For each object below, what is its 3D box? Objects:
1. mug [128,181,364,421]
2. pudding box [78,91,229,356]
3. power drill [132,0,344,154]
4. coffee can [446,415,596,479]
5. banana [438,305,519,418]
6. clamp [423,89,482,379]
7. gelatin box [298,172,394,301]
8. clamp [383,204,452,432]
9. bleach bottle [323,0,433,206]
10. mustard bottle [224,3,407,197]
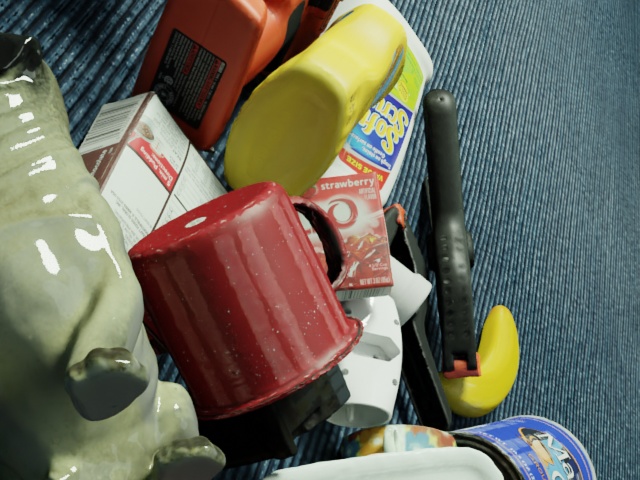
[{"bbox_3d":[-0.030,0.020,0.504,0.117,0.093,0.081,-34,105,-37],"label":"mug"},{"bbox_3d":[-0.091,-0.009,0.550,0.090,0.039,0.113,55,35,-33],"label":"pudding box"},{"bbox_3d":[-0.025,-0.147,0.625,0.057,0.185,0.187,33,40,6],"label":"power drill"},{"bbox_3d":[0.126,0.181,0.755,0.140,0.103,0.103,8,68,-59],"label":"coffee can"},{"bbox_3d":[0.134,0.104,0.882,0.197,0.037,0.069,-17,90,-62],"label":"banana"},{"bbox_3d":[0.102,0.007,0.840,0.164,0.036,0.210,66,19,-74],"label":"clamp"},{"bbox_3d":[-0.004,0.001,0.648,0.030,0.089,0.073,98,-15,-74],"label":"gelatin box"},{"bbox_3d":[0.057,0.057,0.770,0.120,0.039,0.171,44,42,-37],"label":"clamp"},{"bbox_3d":[0.022,-0.065,0.759,0.102,0.068,0.250,49,38,-34],"label":"bleach bottle"},{"bbox_3d":[0.010,-0.095,0.650,0.058,0.096,0.191,35,33,1],"label":"mustard bottle"}]
